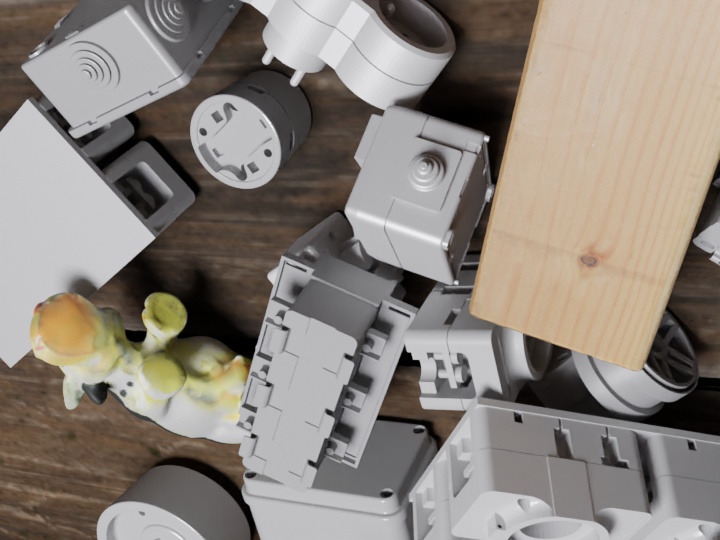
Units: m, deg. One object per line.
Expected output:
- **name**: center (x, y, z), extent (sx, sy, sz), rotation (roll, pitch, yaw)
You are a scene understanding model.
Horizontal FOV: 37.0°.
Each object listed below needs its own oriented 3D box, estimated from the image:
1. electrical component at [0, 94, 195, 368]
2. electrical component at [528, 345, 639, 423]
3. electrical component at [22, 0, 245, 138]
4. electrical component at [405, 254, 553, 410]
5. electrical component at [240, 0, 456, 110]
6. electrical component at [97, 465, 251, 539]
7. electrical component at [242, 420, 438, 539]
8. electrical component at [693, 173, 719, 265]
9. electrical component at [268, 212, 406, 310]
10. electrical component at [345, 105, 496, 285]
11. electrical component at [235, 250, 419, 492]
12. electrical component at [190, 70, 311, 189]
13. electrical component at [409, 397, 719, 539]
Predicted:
- **electrical component**: center (-0.202, -0.029, 0.693), extent (0.105, 0.060, 0.186), rotation (48, 128, -8)
- **electrical component**: center (0.125, 0.068, 0.605), extent (0.045, 0.045, 0.055), rotation (-31, 102, 37)
- **electrical component**: center (-0.120, -0.126, 0.570), extent (0.100, 0.099, 0.048), rotation (-17, 124, 33)
- **electrical component**: center (0.070, 0.032, 0.580), extent (0.056, 0.089, 0.050), rotation (-2, 119, 27)
- **electrical component**: center (-0.026, -0.127, 0.550), extent (0.138, 0.052, 0.073), rotation (38, 129, -1)
- **electrical component**: center (-0.133, 0.195, 0.801), extent (0.108, 0.060, 0.108), rotation (13, 125, 19)
- **electrical component**: center (-0.010, 0.139, 0.695), extent (0.113, 0.078, 0.057), rotation (3, 124, 25)
- **electrical component**: center (0.187, -0.032, 0.491), extent (0.042, 0.063, 0.081), rotation (32, 171, 7)
- **electrical component**: center (0.000, 0.000, 0.622), extent (0.077, 0.047, 0.065), rotation (-33, 103, 35)
- **electrical component**: center (0.028, -0.039, 0.545), extent (0.061, 0.061, 0.096), rotation (20, 169, 14)
- **electrical component**: center (-0.025, 0.060, 0.598), extent (0.079, 0.063, 0.121), rotation (24, 125, 7)
- **electrical component**: center (-0.059, -0.080, 0.600), extent (0.055, 0.047, 0.055), rotation (13, 124, 19)
- **electrical component**: center (0.132, 0.135, 0.573), extent (0.186, 0.060, 0.105), rotation (11, 139, -13)
